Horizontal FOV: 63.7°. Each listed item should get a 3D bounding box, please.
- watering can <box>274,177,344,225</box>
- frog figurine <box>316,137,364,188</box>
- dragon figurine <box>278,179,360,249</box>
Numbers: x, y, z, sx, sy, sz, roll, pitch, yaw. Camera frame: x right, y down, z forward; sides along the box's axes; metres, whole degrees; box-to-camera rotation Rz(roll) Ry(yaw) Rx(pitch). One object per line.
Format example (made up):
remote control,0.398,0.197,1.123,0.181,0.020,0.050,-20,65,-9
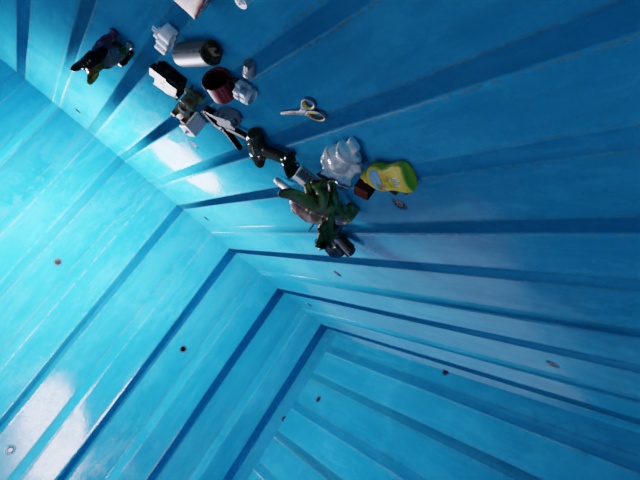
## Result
watering can,-0.059,-0.147,1.968,0.349,0.103,0.225,30,-170,10
frog figurine,0.074,-0.253,1.571,0.138,0.124,0.156,36,126,21
dragon figurine,0.005,-0.088,1.755,0.122,0.414,0.241,-6,100,40
